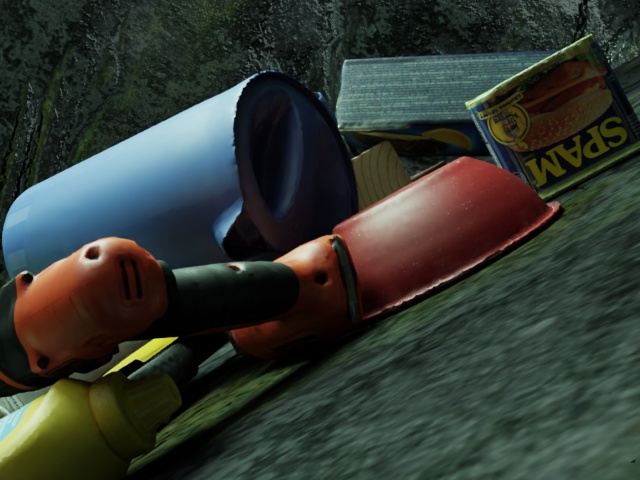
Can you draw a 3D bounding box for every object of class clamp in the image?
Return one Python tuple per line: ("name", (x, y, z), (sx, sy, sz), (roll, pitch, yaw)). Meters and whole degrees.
("clamp", (-0.133, 0.107, 0.717), (0.164, 0.036, 0.210), (-34, 2, -2))

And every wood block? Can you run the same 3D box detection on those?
("wood block", (-0.005, 0.002, 0.879), (0.090, 0.090, 0.206), (-30, 3, -29))

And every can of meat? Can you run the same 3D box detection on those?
("can of meat", (0.161, -0.080, 0.727), (0.102, 0.084, 0.057), (-28, 2, 8))

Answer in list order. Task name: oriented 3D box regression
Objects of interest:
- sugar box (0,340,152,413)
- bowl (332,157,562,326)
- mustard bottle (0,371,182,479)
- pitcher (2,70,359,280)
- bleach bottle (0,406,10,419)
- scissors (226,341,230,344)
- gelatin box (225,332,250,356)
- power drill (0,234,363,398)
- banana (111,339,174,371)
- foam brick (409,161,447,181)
("sugar box", (-0.179, 0.088, 0.727), (0.093, 0.048, 0.176), (-35, -1, -27))
("bowl", (0.061, -0.005, 0.644), (0.162, 0.055, 0.162), (-29, 2, 1))
("mustard bottle", (-0.152, 0.114, 0.502), (0.191, 0.058, 0.096), (-29, 2, 5))
("pitcher", (-0.100, -0.023, 0.749), (0.243, 0.145, 0.149), (-16, -15, 33))
("bleach bottle", (-0.245, 0.156, 0.690), (0.102, 0.068, 0.251), (-27, -1, -24))
("scissors", (-0.166, 0.132, 0.844), (0.202, 0.016, 0.096), (-28, 3, 12))
("gelatin box", (-0.023, 0.050, 0.741), (0.073, 0.030, 0.089), (-29, 2, -20))
("power drill", (-0.085, 0.044, 0.572), (0.187, 0.057, 0.185), (-5, -13, -40))
("banana", (-0.175, 0.121, 0.970), (0.070, 0.037, 0.197), (-32, 0, 28))
("foam brick", (0.085, -0.029, 0.943), (0.053, 0.051, 0.078), (-27, 2, 41))
